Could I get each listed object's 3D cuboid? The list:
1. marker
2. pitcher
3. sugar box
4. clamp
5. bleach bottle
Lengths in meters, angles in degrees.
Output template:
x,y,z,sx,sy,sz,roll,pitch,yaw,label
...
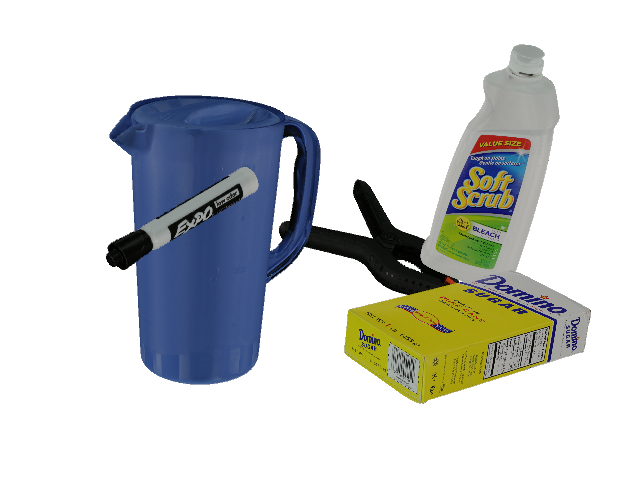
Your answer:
x,y,z,sx,sy,sz,roll,pitch,yaw,label
-0.088,-0.015,0.688,0.120,0.020,0.020,-34,21,-36,marker
-0.093,-0.003,0.944,0.149,0.243,0.144,10,20,16,pitcher
0.116,0.070,0.833,0.175,0.048,0.093,-14,28,-33,sugar box
0.065,0.011,1.242,0.210,0.036,0.164,39,43,27,clamp
0.169,-0.074,1.044,0.103,0.251,0.068,21,38,19,bleach bottle
